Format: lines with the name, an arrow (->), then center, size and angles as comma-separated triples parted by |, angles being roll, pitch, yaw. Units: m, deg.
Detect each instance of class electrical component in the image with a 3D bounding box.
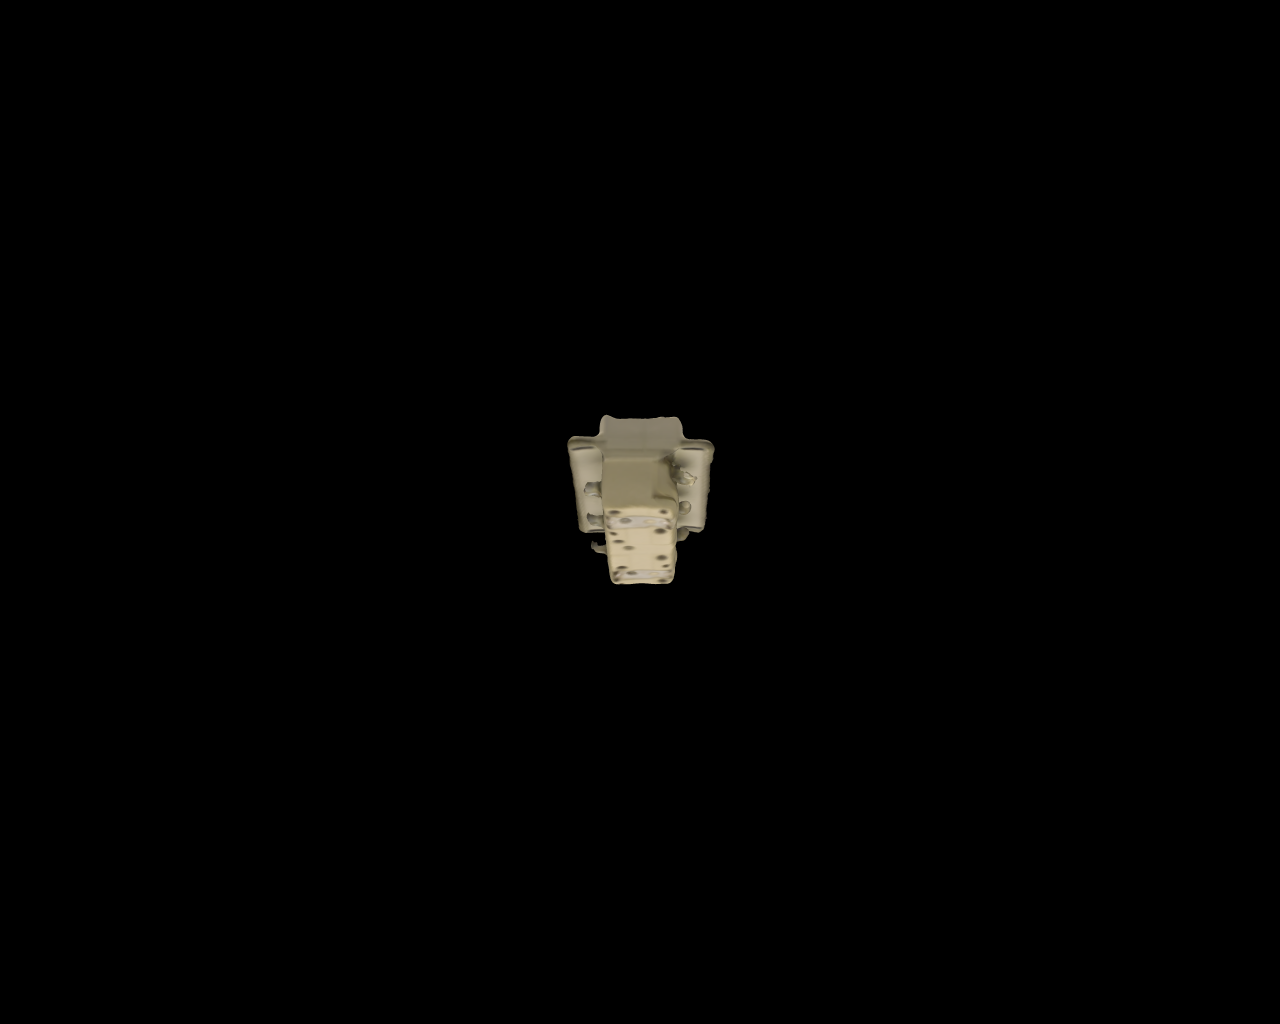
electrical component -> 0.001, -0.003, 0.650 | 0.079, 0.063, 0.121 | 0, -25, 0
